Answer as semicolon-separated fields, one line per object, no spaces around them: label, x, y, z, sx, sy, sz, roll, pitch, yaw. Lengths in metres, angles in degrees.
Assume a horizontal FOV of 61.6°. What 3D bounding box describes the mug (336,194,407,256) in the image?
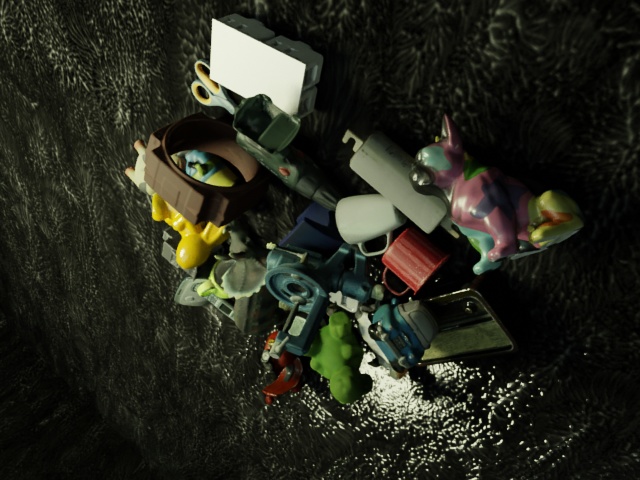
mug;0.094;-0.030;0.912;0.107;0.081;0.109;-15;86;35

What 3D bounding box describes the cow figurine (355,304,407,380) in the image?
cow figurine;0.120;0.204;1.081;0.098;0.068;0.167;6;121;44

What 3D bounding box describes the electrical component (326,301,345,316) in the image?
electrical component;0.004;0.117;1.107;0.102;0.078;0.045;39;126;14

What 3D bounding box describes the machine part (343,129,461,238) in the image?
machine part;0.132;-0.091;0.843;0.243;0.079;0.079;43;138;7

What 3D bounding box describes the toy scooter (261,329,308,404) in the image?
toy scooter;-0.097;0.314;1.295;0.075;0.135;0.183;4;121;40

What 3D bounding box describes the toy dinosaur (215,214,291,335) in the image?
toy dinosaur;-0.133;0.125;1.142;0.131;0.192;0.404;28;133;24

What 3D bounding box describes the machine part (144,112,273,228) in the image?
machine part;-0.205;-0.135;0.997;0.201;0.201;0.087;40;134;9

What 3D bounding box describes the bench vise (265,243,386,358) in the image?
bench vise;-0.008;0.105;0.922;0.224;0.240;0.128;24;144;3

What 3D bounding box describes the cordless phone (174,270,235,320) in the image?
cordless phone;-0.270;0.155;1.362;0.184;0.089;0.146;41;138;2

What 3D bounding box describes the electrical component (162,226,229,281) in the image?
electrical component;-0.300;0.016;1.256;0.134;0.115;0.058;38;135;9

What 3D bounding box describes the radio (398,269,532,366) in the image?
radio;0.230;0.137;0.934;0.230;0.073;0.131;-26;101;47

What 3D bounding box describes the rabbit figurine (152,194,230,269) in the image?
rabbit figurine;-0.276;-0.023;1.186;0.122;0.162;0.173;106;157;-76

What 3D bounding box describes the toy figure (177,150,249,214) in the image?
toy figure;-0.212;-0.123;1.105;0.180;0.082;0.089;54;140;-3

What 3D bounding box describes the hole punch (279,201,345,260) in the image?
hole punch;-0.002;-0.003;1.016;0.116;0.092;0.142;45;135;-2

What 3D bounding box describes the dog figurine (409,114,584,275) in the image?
dog figurine;0.235;-0.076;0.750;0.108;0.192;0.219;73;175;-77

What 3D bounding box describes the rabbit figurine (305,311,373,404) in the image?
rabbit figurine;0.038;0.257;1.055;0.121;0.170;0.158;-23;125;3

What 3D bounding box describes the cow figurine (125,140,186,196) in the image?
cow figurine;-0.350;-0.165;1.185;0.127;0.085;0.195;51;136;6

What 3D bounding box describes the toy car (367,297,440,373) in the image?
toy car;0.142;0.144;0.879;0.103;0.161;0.109;-37;83;6

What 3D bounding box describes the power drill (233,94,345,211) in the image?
power drill;-0.054;-0.147;0.905;0.232;0.086;0.207;38;180;14
